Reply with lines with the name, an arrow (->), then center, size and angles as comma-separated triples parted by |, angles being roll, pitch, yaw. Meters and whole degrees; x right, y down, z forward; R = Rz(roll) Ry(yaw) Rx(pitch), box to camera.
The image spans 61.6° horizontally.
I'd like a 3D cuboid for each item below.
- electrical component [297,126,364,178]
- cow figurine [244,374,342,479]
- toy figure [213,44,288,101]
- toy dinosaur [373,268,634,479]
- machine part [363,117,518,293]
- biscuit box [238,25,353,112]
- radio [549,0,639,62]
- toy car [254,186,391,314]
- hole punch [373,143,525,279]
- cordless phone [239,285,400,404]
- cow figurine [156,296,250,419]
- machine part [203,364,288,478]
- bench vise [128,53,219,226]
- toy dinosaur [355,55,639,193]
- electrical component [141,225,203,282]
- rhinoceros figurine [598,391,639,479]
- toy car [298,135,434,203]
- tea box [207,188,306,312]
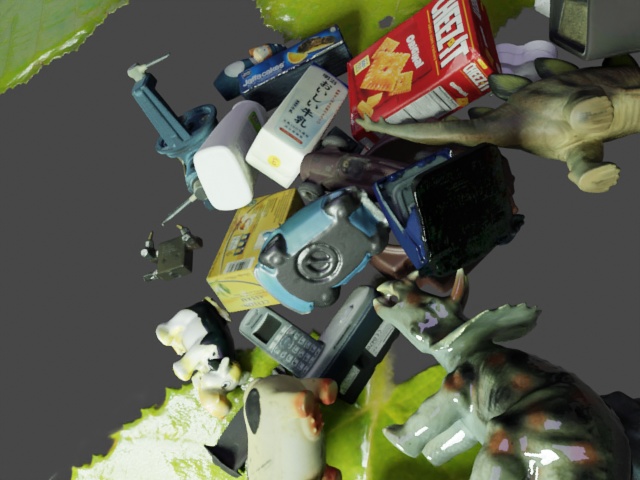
electrical component -> 0.017, -0.120, 0.777 | 0.075, 0.048, 0.119 | -57, 10, -11
cow figurine -> -0.045, 0.238, 0.566 | 0.127, 0.085, 0.194 | 1, 96, 33
toy figure -> -0.126, -0.321, 1.008 | 0.154, 0.058, 0.064 | -37, 90, 0
toy dinosaur -> 0.172, 0.159, 0.452 | 0.192, 0.131, 0.405 | -50, 27, 3
machine part -> 0.129, -0.048, 0.690 | 0.201, 0.087, 0.201 | -45, 52, -2
biscuit box -> -0.044, -0.296, 0.945 | 0.203, 0.062, 0.059 | -23, 52, 12
radio -> 0.332, -0.299, 0.645 | 0.073, 0.131, 0.230 | -4, 24, 13
toy car -> -0.001, -0.002, 0.629 | 0.161, 0.109, 0.103 | -44, 27, 12
hole punch -> 0.129, -0.034, 0.564 | 0.142, 0.115, 0.092 | -27, 20, -21
cordless phone -> -0.009, 0.104, 0.671 | 0.184, 0.088, 0.146 | 26, 75, 40
cow figurine -> -0.143, 0.153, 0.718 | 0.098, 0.068, 0.168 | -39, 52, -7
machine part -> -0.075, 0.224, 0.656 | 0.139, 0.039, 0.084 | -45, 57, -6
bench vise -> -0.223, -0.166, 0.856 | 0.129, 0.240, 0.224 | -21, 38, 18
toy dinosaur -> 0.283, -0.141, 0.611 | 0.472, 0.104, 0.199 | -5, 32, -2
electrical component -> -0.239, 0.020, 0.859 | 0.102, 0.045, 0.078 | -13, 55, 20
rhinoceros figurine -> 0.266, 0.228, 0.465 | 0.112, 0.073, 0.190 | 12, 65, 20
toy car -> 0.060, -0.078, 0.658 | 0.202, 0.053, 0.089 | 16, 67, 34
tea box -> -0.077, 0.011, 0.736 | 0.098, 0.068, 0.170 | -11, 36, 23
